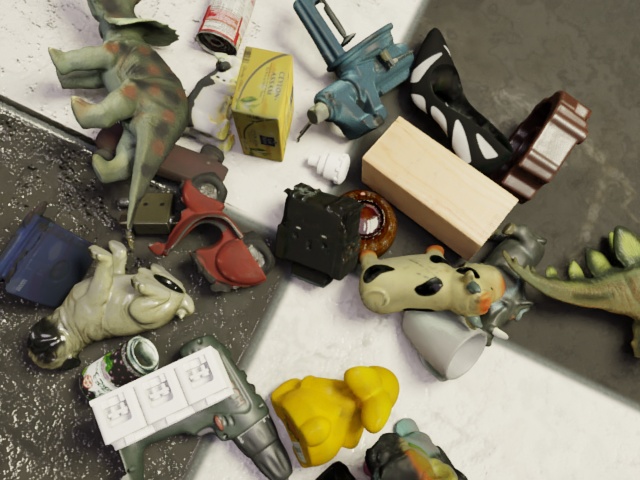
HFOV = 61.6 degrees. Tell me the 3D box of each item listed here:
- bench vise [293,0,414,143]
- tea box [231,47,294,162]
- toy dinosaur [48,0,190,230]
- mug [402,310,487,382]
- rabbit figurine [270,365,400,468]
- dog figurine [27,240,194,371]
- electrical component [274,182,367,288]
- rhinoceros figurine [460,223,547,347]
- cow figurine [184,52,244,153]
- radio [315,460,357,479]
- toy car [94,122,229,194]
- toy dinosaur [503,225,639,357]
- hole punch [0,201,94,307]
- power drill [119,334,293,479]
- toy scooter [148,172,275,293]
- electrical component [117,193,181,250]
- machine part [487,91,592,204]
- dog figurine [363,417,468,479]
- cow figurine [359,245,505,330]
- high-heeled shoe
[{"bbox_3d":[0.030,-0.280,0.812,0.224,0.129,0.240,-37,101,-17],"label":"bench vise"},{"bbox_3d":[-0.078,-0.188,0.774,0.068,0.169,0.098,11,81,1],"label":"tea box"},{"bbox_3d":[-0.258,-0.209,0.765,0.192,0.131,0.405,-23,76,-18],"label":"toy dinosaur"},{"bbox_3d":[0.169,0.142,0.769,0.081,0.109,0.107,-20,43,-29],"label":"mug"},{"bbox_3d":[0.036,0.216,0.728,0.173,0.162,0.122,-17,70,-25],"label":"rabbit figurine"},{"bbox_3d":[-0.293,0.118,0.752,0.172,0.121,0.190,32,93,6],"label":"dog figurine"},{"bbox_3d":[-0.002,-0.002,0.766,0.115,0.058,0.134,19,116,26],"label":"electrical component"},{"bbox_3d":[0.268,0.065,0.800,0.112,0.073,0.190,34,77,-8],"label":"rhinoceros figurine"},{"bbox_3d":[-0.155,-0.229,0.832,0.098,0.068,0.167,20,78,7],"label":"cow figurine"},{"bbox_3d":[0.010,0.353,0.647,0.131,0.229,0.073,-41,86,-10],"label":"radio"},{"bbox_3d":[-0.239,-0.121,0.812,0.202,0.053,0.089,20,59,0],"label":"toy car"},{"bbox_3d":[0.489,0.071,0.785,0.471,0.105,0.198,-1,72,-16],"label":"toy dinosaur"},{"bbox_3d":[-0.383,0.030,0.748,0.092,0.116,0.142,34,80,-5],"label":"hole punch"},{"bbox_3d":[-0.172,0.262,0.731,0.207,0.086,0.232,-26,80,-4],"label":"power drill"},{"bbox_3d":[-0.159,0.008,0.762,0.135,0.075,0.183,-37,104,-13],"label":"toy scooter"},{"bbox_3d":[-0.249,-0.029,0.801,0.102,0.045,0.078,-5,52,-7],"label":"electrical component"},{"bbox_3d":[0.314,-0.130,0.785,0.056,0.179,0.179,33,79,-1],"label":"machine part"},{"bbox_3d":[0.129,0.313,0.668,0.108,0.219,0.191,-42,84,-6],"label":"dog figurine"},{"bbox_3d":[0.150,0.063,0.729,0.195,0.127,0.085,-3,115,8],"label":"cow figurine"},{"bbox_3d":[0.216,-0.216,0.803,0.086,0.145,0.248,-1,87,-39],"label":"high-heeled shoe"}]
